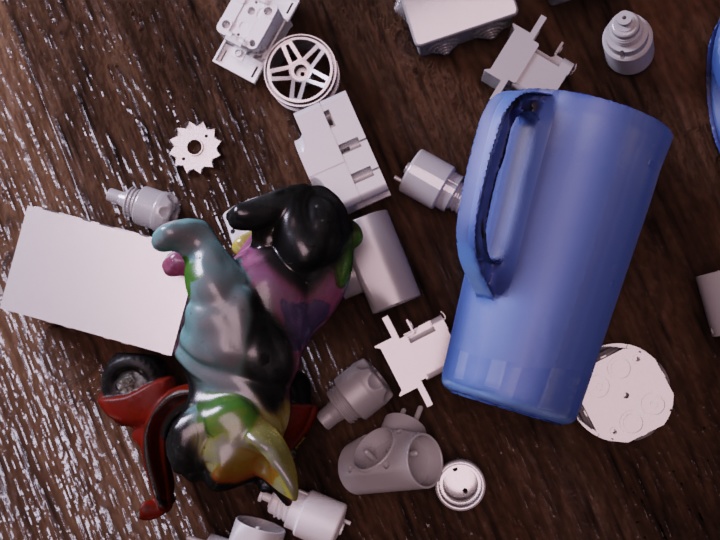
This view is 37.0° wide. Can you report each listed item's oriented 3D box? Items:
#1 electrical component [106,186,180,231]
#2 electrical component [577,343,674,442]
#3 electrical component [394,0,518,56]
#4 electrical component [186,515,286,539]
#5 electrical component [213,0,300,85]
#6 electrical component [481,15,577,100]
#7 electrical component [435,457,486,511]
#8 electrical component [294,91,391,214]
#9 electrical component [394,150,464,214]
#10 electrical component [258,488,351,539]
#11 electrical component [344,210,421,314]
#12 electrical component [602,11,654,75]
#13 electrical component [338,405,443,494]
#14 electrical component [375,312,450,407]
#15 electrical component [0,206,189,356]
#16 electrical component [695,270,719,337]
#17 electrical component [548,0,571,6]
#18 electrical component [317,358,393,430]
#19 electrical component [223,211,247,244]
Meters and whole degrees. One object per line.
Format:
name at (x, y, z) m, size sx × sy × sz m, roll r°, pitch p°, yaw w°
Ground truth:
electrical component at (-0.187, -0.056, 0.919) m, size 0.061 × 0.035 × 0.035 m, roll 18°, pitch 89°, yaw 8°
electrical component at (0.211, 0.099, 0.867) m, size 0.080 × 0.051 × 0.080 m, roll 0°, pitch 87°, yaw 5°
electrical component at (0.076, -0.234, 0.897) m, size 0.100 × 0.048 × 0.099 m, roll -18°, pitch 86°, yaw 4°
electrical component at (-0.110, 0.242, 0.892) m, size 0.079 × 0.044 × 0.077 m, roll 16°, pitch 89°, yaw 6°
electrical component at (-0.090, -0.204, 0.903) m, size 0.042 × 0.064 × 0.081 m, roll 28°, pitch 90°, yaw 7°
electrical component at (0.140, -0.164, 0.892) m, size 0.064 × 0.042 × 0.081 m, roll 32°, pitch 91°, yaw 4°
electrical component at (0.082, 0.173, 0.878) m, size 0.040 × 0.046 × 0.040 m, roll 0°, pitch 87°, yaw 5°
electrical component at (-0.018, -0.094, 0.898) m, size 0.056 × 0.050 × 0.089 m, roll -24°, pitch 85°, yaw 3°
electrical component at (0.069, -0.068, 0.894) m, size 0.078 × 0.040 × 0.040 m, roll 30°, pitch 90°, yaw 6°
electrical component at (-0.047, 0.201, 0.891) m, size 0.078 × 0.040 × 0.040 m, roll 22°, pitch 89°, yaw 6°
electrical component at (0.000, 0.000, 0.894) m, size 0.079 × 0.044 × 0.077 m, roll -22°, pitch 85°, yaw 4°
electrical component at (0.217, -0.188, 0.871) m, size 0.040 × 0.078 × 0.040 m, roll -4°, pitch 77°, yaw 17°
electrical component at (0.030, 0.143, 0.876) m, size 0.044 × 0.077 × 0.079 m, roll 47°, pitch 49°, yaw -27°
electrical component at (0.051, 0.069, 0.888) m, size 0.064 × 0.042 × 0.081 m, roll -27°, pitch 86°, yaw 0°
electrical component at (-0.209, 0.009, 0.904) m, size 0.150 × 0.062 × 0.089 m, roll 15°, pitch 89°, yaw 6°
electrical component at (0.303, 0.039, 0.866) m, size 0.043 × 0.043 × 0.081 m, roll -15°, pitch 86°, yaw 4°
electrical component at (0.186, -0.275, 0.889) m, size 0.100 × 0.048 × 0.099 m, roll -18°, pitch 86°, yaw 4°
electrical component at (-0.008, 0.107, 0.891) m, size 0.062 × 0.043 × 0.043 m, roll -39°, pitch 85°, yaw 4°
electrical component at (-0.064, -0.027, 0.902) m, size 0.079 × 0.043 × 0.077 m, roll -25°, pitch 85°, yaw 3°
